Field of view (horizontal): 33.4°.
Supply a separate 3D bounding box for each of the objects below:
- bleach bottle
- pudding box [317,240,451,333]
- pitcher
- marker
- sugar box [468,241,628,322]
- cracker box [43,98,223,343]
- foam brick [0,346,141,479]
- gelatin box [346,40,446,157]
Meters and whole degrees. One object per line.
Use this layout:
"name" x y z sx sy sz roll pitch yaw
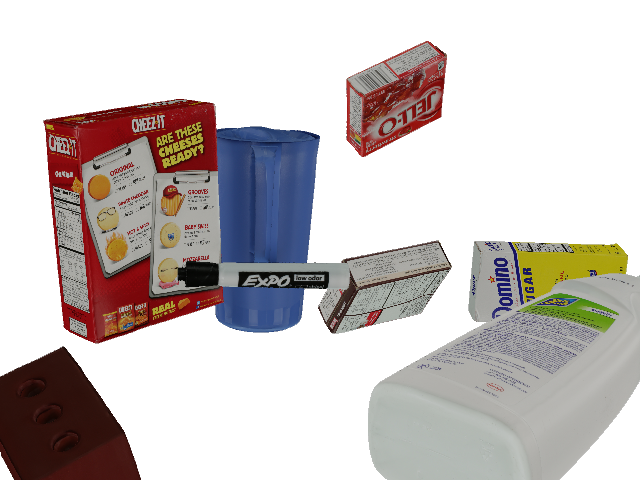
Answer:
"bleach bottle" 0.141 0.073 0.614 0.103 0.068 0.250 17 28 39
"pudding box" 0.064 0.047 1.064 0.113 0.039 0.090 -13 -30 -27
"pitcher" -0.072 -0.014 1.293 0.145 0.243 0.148 12 16 38
"marker" -0.040 0.024 0.752 0.121 0.020 0.020 1 0 -9
"sugar box" 0.269 0.051 1.268 0.176 0.093 0.048 0 19 -4
"cracker box" -0.182 -0.024 1.063 0.072 0.214 0.163 14 22 43
"foam brick" -0.131 0.103 0.536 0.052 0.051 0.078 -26 42 -23
"gelatin box" 0.065 -0.121 0.916 0.089 0.030 0.073 -27 -34 -20
